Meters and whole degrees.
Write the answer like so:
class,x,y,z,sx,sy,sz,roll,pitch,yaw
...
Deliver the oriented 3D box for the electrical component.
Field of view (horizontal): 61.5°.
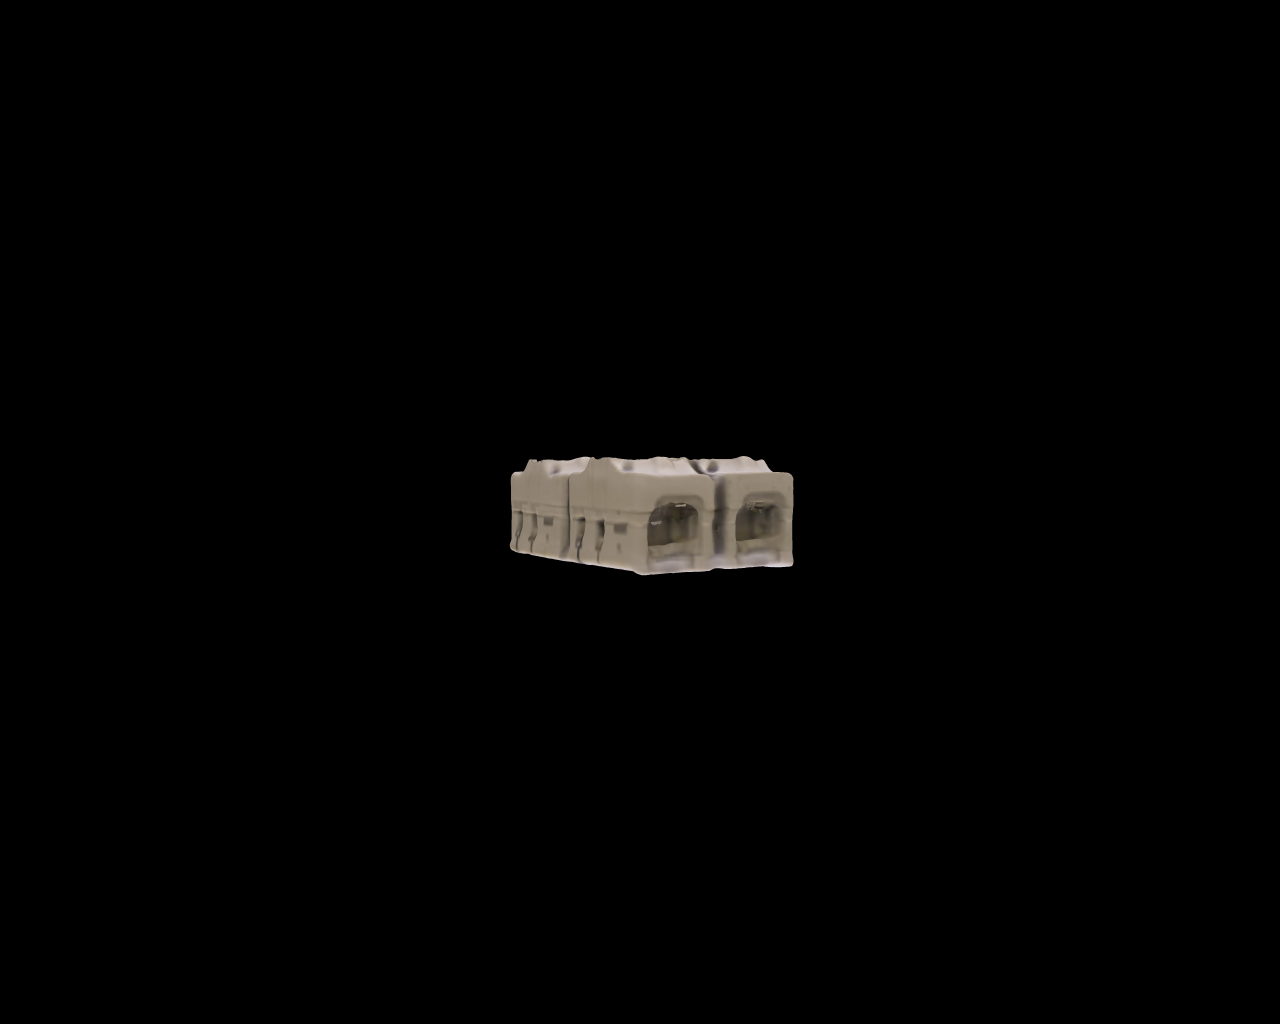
class,x,y,z,sx,sy,sz,roll,pitch,yaw
electrical component,0.001,-0.003,0.650,0.105,0.060,0.186,-1,3,-28
